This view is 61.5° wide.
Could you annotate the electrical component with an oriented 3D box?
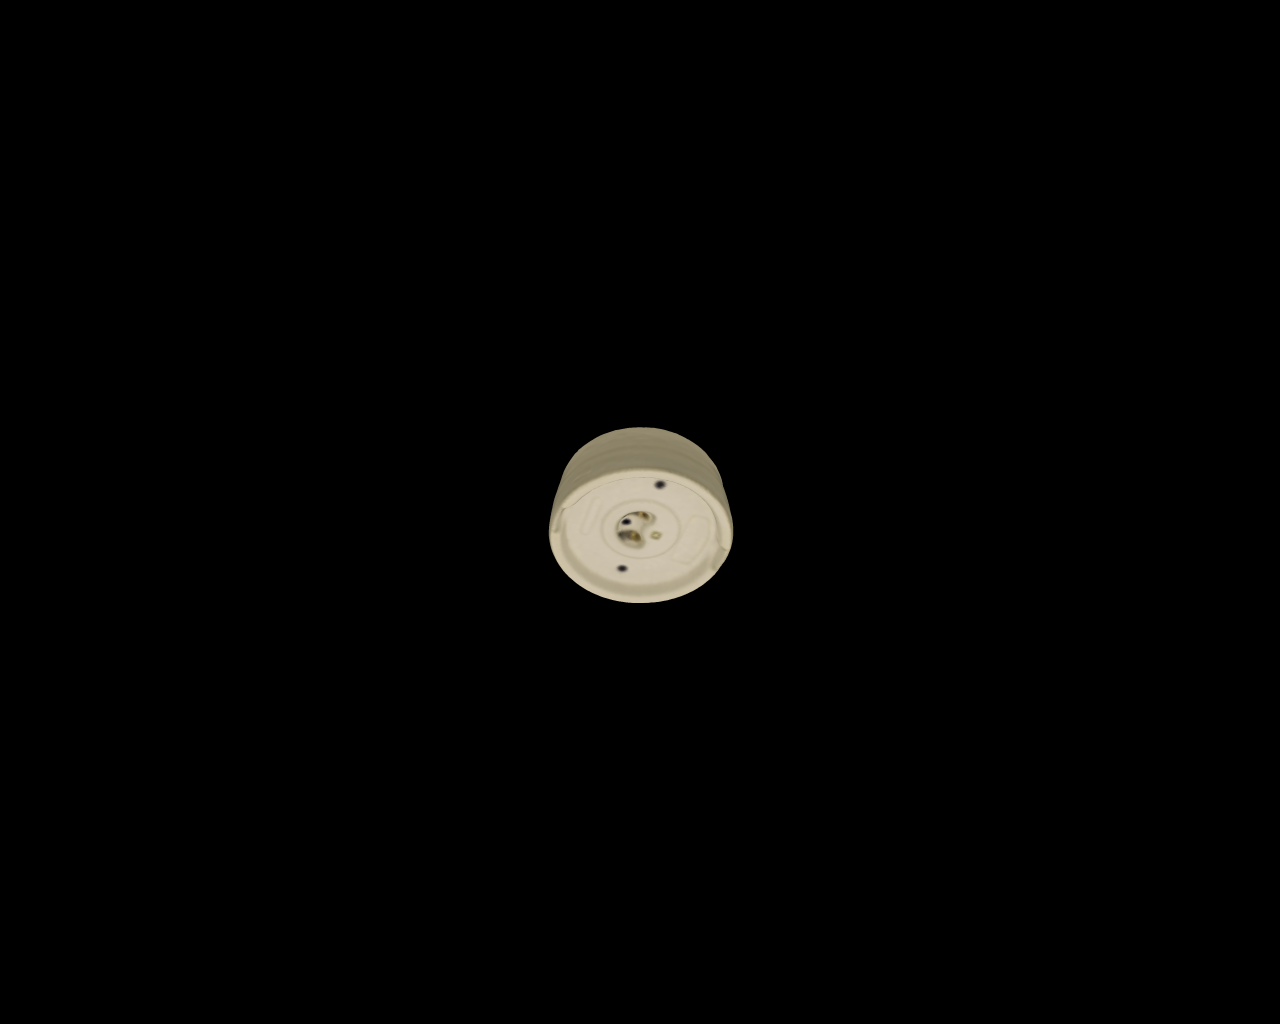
[{"bbox_3d":[0.001,-0.003,0.650,0.108,0.108,0.060,0,41,0],"label":"electrical component"}]
